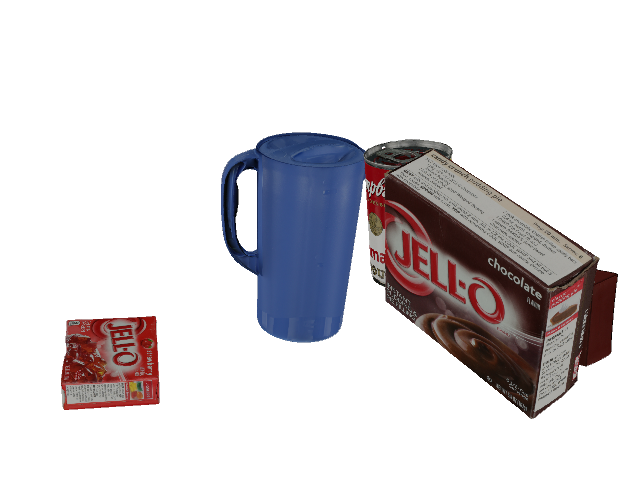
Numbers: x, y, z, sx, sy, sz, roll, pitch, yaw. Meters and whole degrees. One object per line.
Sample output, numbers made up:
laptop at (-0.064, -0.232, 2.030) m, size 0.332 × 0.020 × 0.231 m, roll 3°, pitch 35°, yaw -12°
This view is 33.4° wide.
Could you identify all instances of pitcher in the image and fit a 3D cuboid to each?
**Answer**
pitcher at (-0.029, -0.003, 1.300) m, size 0.149 × 0.243 × 0.144 m, roll 17°, pitch 25°, yaw 28°

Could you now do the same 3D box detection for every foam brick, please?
foam brick at (0.229, 0.066, 0.955) m, size 0.053 × 0.078 × 0.051 m, roll 12°, pitch 18°, yaw 38°

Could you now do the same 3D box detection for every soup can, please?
soup can at (0.070, -0.020, 0.829) m, size 0.068 × 0.102 × 0.068 m, roll -4°, pitch 21°, yaw 1°

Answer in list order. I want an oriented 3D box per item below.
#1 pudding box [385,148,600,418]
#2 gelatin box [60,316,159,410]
pudding box at (0.080, 0.020, 0.529) m, size 0.039 × 0.090 × 0.114 m, roll -32°, pitch 49°, yaw -27°
gelatin box at (-0.164, 0.094, 0.840) m, size 0.073 × 0.030 × 0.089 m, roll -2°, pitch 29°, yaw -8°
